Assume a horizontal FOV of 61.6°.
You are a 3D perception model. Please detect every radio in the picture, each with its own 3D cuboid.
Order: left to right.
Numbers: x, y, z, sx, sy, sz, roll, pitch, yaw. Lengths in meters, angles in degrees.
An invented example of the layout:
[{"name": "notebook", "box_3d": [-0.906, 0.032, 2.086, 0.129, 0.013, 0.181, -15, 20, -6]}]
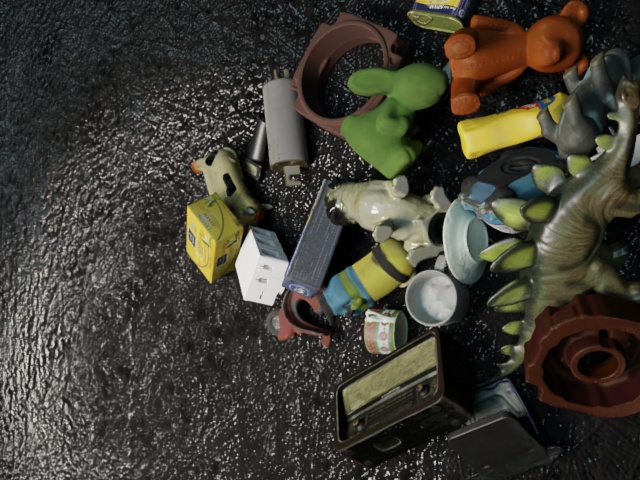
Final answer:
[{"name": "radio", "box_3d": [0.121, 0.246, 0.824, 0.229, 0.073, 0.131, -41, 26, 31]}]

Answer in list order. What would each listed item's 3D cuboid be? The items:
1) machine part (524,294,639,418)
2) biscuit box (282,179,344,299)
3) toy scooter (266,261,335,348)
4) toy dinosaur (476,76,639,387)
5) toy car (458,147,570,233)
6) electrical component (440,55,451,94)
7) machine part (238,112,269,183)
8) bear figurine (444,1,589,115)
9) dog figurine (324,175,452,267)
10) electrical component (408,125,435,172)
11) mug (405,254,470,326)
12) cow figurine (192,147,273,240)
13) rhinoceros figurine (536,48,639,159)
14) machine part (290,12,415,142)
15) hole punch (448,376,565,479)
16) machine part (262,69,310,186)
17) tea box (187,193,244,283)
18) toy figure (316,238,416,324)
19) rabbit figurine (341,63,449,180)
[{"name": "machine part", "box_3d": [0.352, 0.148, 0.687, 0.179, 0.056, 0.179, 6, 123, 9]}, {"name": "biscuit box", "box_3d": [-0.002, -0.003, 0.931, 0.063, 0.059, 0.202, 23, 66, -4]}, {"name": "toy scooter", "box_3d": [-0.015, 0.118, 0.974, 0.135, 0.075, 0.183, 31, 104, 30]}, {"name": "toy dinosaur", "box_3d": [0.316, 0.025, 0.706, 0.199, 0.105, 0.470, 5, 117, 3]}, {"name": "toy car", "box_3d": [0.286, -0.062, 0.775, 0.162, 0.102, 0.109, -32, 31, -15]}, {"name": "electrical component", "box_3d": [0.239, -0.287, 0.873, 0.075, 0.047, 0.119, 43, 107, 28]}, {"name": "machine part", "box_3d": [-0.131, -0.191, 1.103, 0.084, 0.039, 0.138, 29, 113, 41]}, {"name": "bear figurine", "box_3d": [0.284, -0.261, 0.768, 0.196, 0.132, 0.120, 0, 125, 18]}, {"name": "dog figurine", "box_3d": [0.111, -0.042, 0.858, 0.121, 0.172, 0.191, -59, 25, -4]}, {"name": "electrical component", "box_3d": [0.151, -0.149, 0.929, 0.094, 0.021, 0.063, -48, 63, 19]}, {"name": "mug", "box_3d": [0.190, 0.079, 0.826, 0.081, 0.107, 0.109, 2, 82, 33]}, {"name": "cow figurine", "box_3d": [-0.173, -0.094, 1.092, 0.127, 0.085, 0.195, -22, 86, 41]}, {"name": "rhinoceros figurine", "box_3d": [0.376, -0.186, 0.708, 0.112, 0.073, 0.190, 46, 74, -5]}, {"name": "machine part", "box_3d": [0.057, -0.289, 0.970, 0.201, 0.087, 0.201, 37, 103, 31]}, {"name": "hole punch", "box_3d": [0.257, 0.274, 0.779, 0.142, 0.092, 0.115, -35, 106, 25]}, {"name": "machine part", "box_3d": [-0.068, -0.221, 1.046, 0.079, 0.079, 0.243, -12, 78, 31]}, {"name": "tea box", "box_3d": [-0.210, 0.000, 1.059, 0.098, 0.068, 0.169, 48, 150, 18]}, {"name": "toy figure", "box_3d": [0.079, 0.068, 0.890, 0.180, 0.089, 0.082, -30, 70, 3]}, {"name": "rabbit figurine", "box_3d": [0.122, -0.207, 0.843, 0.159, 0.121, 0.170, 42, 117, 10]}]
